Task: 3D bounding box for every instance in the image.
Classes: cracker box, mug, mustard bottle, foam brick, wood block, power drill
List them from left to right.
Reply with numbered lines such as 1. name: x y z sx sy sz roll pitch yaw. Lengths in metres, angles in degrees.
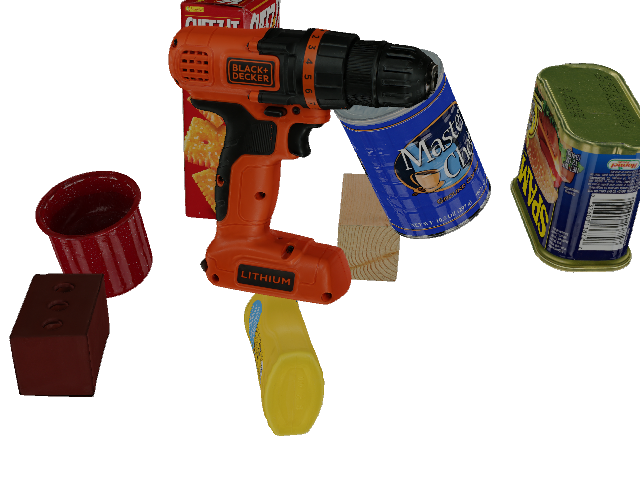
1. foam brick: -0.180 0.065 0.745 0.053 0.051 0.078 0 31 -2
2. mug: -0.199 -0.010 0.963 0.093 0.081 0.117 -9 41 0
3. cracker box: -0.087 -0.147 1.090 0.072 0.214 0.164 6 22 8
4. mustard bottle: -0.041 0.101 1.058 0.058 0.096 0.192 -3 28 -10
5. power drill: -0.014 -0.053 0.735 0.185 0.188 0.057 9 22 18
6. wood block: 0.074 -0.024 1.633 0.091 0.090 0.206 3 25 2

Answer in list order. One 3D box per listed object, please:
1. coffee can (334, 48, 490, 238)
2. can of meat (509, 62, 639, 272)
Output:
1. coffee can: 0.084 -0.087 0.966 0.103 0.140 0.103 -19 36 14
2. can of meat: 0.152 -0.045 0.624 0.057 0.084 0.102 0 36 -5
